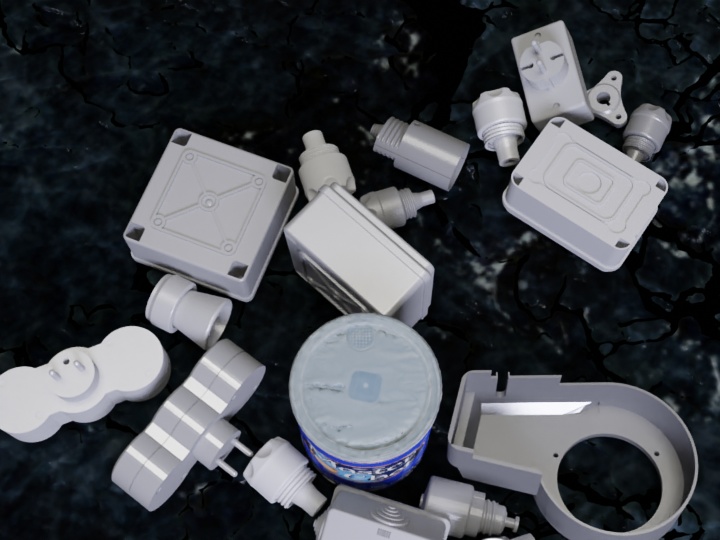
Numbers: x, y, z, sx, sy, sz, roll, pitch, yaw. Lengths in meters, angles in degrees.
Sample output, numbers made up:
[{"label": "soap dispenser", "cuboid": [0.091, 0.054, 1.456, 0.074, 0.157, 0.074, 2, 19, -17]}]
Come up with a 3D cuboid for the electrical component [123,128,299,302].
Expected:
[{"label": "electrical component", "cuboid": [-0.120, -0.045, 0.878, 0.109, 0.056, 0.108, 20, 72, 7]}]

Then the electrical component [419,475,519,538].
[{"label": "electrical component", "cuboid": [0.080, 0.181, 0.805, 0.078, 0.040, 0.040, 13, 71, 5]}]

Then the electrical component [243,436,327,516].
[{"label": "electrical component", "cuboid": [-0.053, 0.159, 0.812, 0.062, 0.043, 0.043, 39, 75, 11]}]

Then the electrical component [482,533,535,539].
[{"label": "electrical component", "cuboid": [0.109, 0.213, 0.774, 0.079, 0.077, 0.043, -16, 71, -6]}]

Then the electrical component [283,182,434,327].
[{"label": "electrical component", "cuboid": [0.000, 0.000, 0.834, 0.109, 0.108, 0.056, 41, 78, 13]}]

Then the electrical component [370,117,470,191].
[{"label": "electrical component", "cuboid": [0.047, -0.102, 0.905, 0.081, 0.043, 0.043, 25, 72, 9]}]

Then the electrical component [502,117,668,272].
[{"label": "electrical component", "cuboid": [0.183, -0.060, 0.882, 0.113, 0.057, 0.078, 34, 74, 11]}]

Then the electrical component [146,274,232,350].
[{"label": "electrical component", "cuboid": [-0.136, 0.033, 0.857, 0.055, 0.045, 0.045, 25, 72, 9]}]

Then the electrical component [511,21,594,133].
[{"label": "electrical component", "cuboid": [0.158, -0.168, 0.905, 0.047, 0.076, 0.083, -18, 70, 19]}]

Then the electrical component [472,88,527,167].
[{"label": "electrical component", "cuboid": [0.121, -0.119, 0.911, 0.043, 0.043, 0.062, -9, 72, -3]}]

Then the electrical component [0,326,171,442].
[{"label": "electrical component", "cuboid": [-0.217, 0.084, 0.823, 0.138, 0.073, 0.052, -21, 72, -7]}]

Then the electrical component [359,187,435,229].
[{"label": "electrical component", "cuboid": [0.032, -0.053, 0.892, 0.061, 0.035, 0.035, -16, 71, -8]}]

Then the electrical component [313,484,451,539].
[{"label": "electrical component", "cuboid": [0.010, 0.213, 0.771, 0.100, 0.048, 0.099, 17, 99, 6]}]

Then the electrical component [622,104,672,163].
[{"label": "electrical component", "cuboid": [0.239, -0.108, 0.912, 0.035, 0.035, 0.061, 25, 76, 9]}]

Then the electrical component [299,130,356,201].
[{"label": "electrical component", "cuboid": [-0.031, -0.086, 0.900, 0.043, 0.043, 0.062, -17, 70, -6]}]

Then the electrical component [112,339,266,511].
[{"label": "electrical component", "cuboid": [-0.116, 0.127, 0.819, 0.074, 0.052, 0.138, 35, 74, 12]}]
